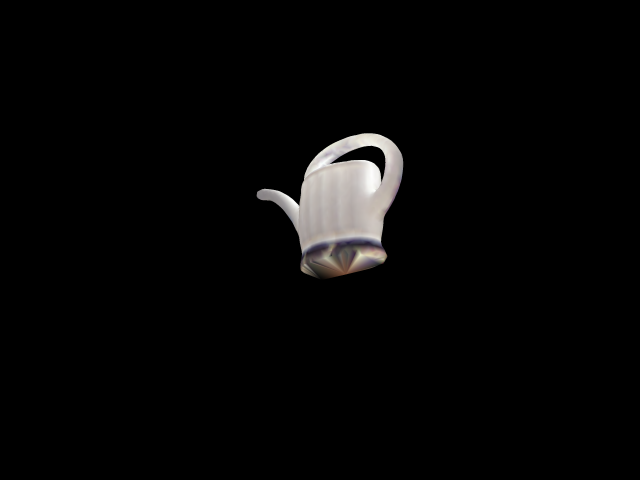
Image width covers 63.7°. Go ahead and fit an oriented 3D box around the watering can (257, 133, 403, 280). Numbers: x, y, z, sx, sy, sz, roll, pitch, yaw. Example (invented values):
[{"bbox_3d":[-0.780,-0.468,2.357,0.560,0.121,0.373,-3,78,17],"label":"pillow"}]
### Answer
[{"bbox_3d":[0.003,-0.043,0.850,0.103,0.228,0.344,17,-25,-39],"label":"watering can"}]
